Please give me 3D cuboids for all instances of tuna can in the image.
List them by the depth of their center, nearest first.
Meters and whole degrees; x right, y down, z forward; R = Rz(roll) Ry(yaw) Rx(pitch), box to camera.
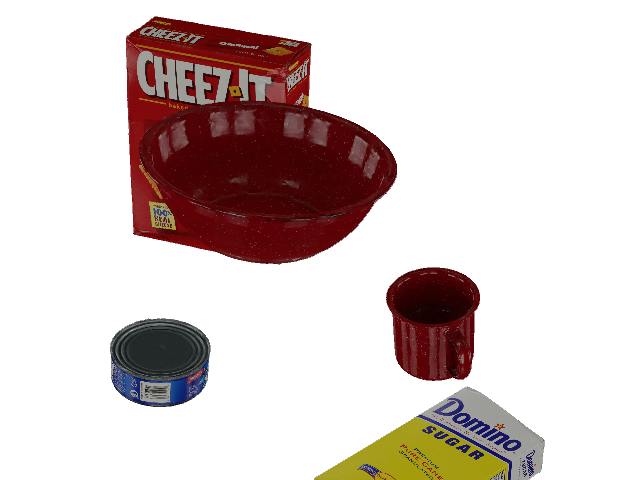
[{"bbox_3d":[-0.139,0.106,0.925,0.086,0.034,0.086,5,31,-3],"label":"tuna can"}]

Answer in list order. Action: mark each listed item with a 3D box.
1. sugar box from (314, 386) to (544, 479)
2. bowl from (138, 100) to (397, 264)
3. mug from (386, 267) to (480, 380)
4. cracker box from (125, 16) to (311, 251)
[{"bbox_3d":[0.091,0.193,0.883,0.176,0.048,0.093,-28,42,-28],"label":"sugar box"},{"bbox_3d":[-0.034,-0.032,0.678,0.162,0.055,0.162,5,30,-3],"label":"bowl"},{"bbox_3d":[0.120,0.093,1.071,0.093,0.081,0.117,-19,38,-17],"label":"mug"},{"bbox_3d":[-0.100,-0.093,1.031,0.164,0.214,0.072,12,32,15],"label":"cracker box"}]
